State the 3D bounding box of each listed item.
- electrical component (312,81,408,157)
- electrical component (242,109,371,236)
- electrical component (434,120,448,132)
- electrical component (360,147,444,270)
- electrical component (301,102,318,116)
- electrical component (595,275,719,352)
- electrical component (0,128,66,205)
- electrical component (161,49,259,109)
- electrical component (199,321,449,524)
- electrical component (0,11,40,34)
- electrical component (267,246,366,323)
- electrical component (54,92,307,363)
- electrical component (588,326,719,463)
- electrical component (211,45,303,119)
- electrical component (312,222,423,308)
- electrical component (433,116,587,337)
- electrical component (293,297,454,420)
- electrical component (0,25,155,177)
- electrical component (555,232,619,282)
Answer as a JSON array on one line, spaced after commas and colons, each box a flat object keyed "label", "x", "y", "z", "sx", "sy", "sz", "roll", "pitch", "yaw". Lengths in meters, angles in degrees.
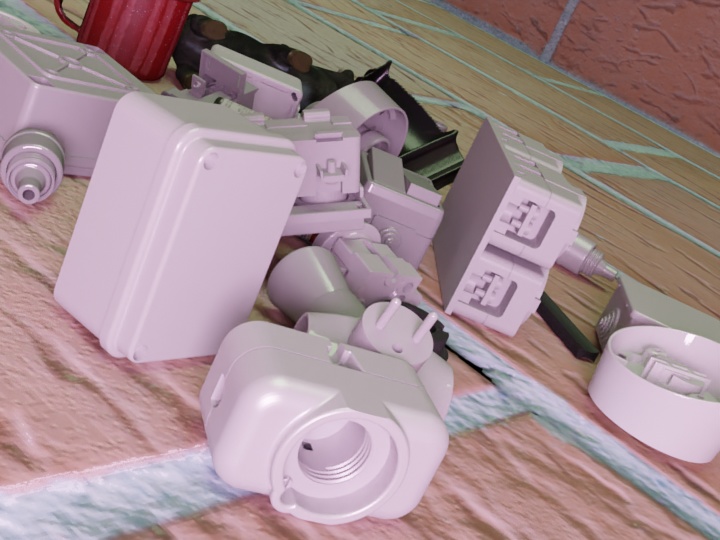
[{"label": "electrical component", "x": -0.012, "y": -0.104, "z": 0.855, "sx": 0.064, "sy": 0.099, "sz": 0.099, "roll": 41, "pitch": 23, "yaw": 24}, {"label": "electrical component", "x": -0.062, "y": -0.056, "z": 0.639, "sx": 0.121, "sy": 0.063, "sz": 0.078, "roll": -5, "pitch": 27, "yaw": -13}, {"label": "electrical component", "x": 0.062, "y": -0.110, "z": 1.014, "sx": 0.048, "sy": 0.062, "sz": 0.048, "roll": 23, "pitch": 19, "yaw": -8}, {"label": "electrical component", "x": 0.022, "y": -0.044, "z": 0.784, "sx": 0.062, "sy": 0.061, "sz": 0.096, "roll": 21, "pitch": 19, "yaw": -12}, {"label": "electrical component", "x": -0.021, "y": -0.114, "z": 0.946, "sx": 0.043, "sy": 0.043, "sz": 0.081, "roll": 13, "pitch": 22, "yaw": -32}, {"label": "electrical component", "x": 0.227, "y": 0.054, "z": 0.802, "sx": 0.100, "sy": 0.048, "sz": 0.099, "roll": 25, "pitch": 18, "yaw": -2}, {"label": "electrical component", "x": -0.181, "y": -0.054, "z": 0.593, "sx": 0.035, "sy": 0.035, "sz": 0.061, "roll": 18, "pitch": 22, "yaw": -22}, {"label": "electrical component", "x": -0.114, "y": -0.115, "z": 0.792, "sx": 0.042, "sy": 0.081, "sz": 0.064, "roll": 34, "pitch": 43, "yaw": 25}, {"label": "electrical component", "x": -0.015, "y": 0.066, "z": 0.452, "sx": 0.095, "sy": 0.053, "sz": 0.059, "roll": 17, "pitch": 20, "yaw": -23}, {"label": "electrical component", "x": -0.253, "y": -0.149, "z": 0.736, "sx": 0.055, "sy": 0.047, "sz": 0.055, "roll": 23, "pitch": 19, "yaw": -8}, {"label": "electrical component", "x": -0.018, "y": 0.023, "z": 0.589, "sx": 0.044, "sy": 0.044, "sz": 0.065, "roll": 9, "pitch": 29, "yaw": -40}, {"label": "electrical component", "x": -0.082, "y": -0.018, "z": 0.500, "sx": 0.057, "sy": 0.113, "sz": 0.078, "roll": 34, "pitch": 20, "yaw": 31}, {"label": "electrical component", "x": 0.199, "y": 0.075, "z": 0.687, "sx": 0.099, "sy": 0.064, "sz": 0.099, "roll": 23, "pitch": 19, "yaw": -8}, {"label": "electrical component", "x": -0.090, "y": -0.140, "z": 0.899, "sx": 0.096, "sy": 0.061, "sz": 0.061, "roll": 21, "pitch": 19, "yaw": -13}, {"label": "electrical component", "x": 0.000, "y": 0.000, "z": 0.665, "sx": 0.066, "sy": 0.048, "sz": 0.055, "roll": 7, "pitch": 34, "yaw": -43}, {"label": "electrical component", "x": 0.107, "y": -0.036, "z": 0.805, "sx": 0.060, "sy": 0.105, "sz": 0.186, "roll": 23, "pitch": 19, "yaw": -8}, {"label": "electrical component", "x": 0.009, "y": 0.042, "z": 0.513, "sx": 0.077, "sy": 0.079, "sz": 0.044, "roll": 21, "pitch": 41, "yaw": -14}, {"label": "electrical component", "x": -0.194, "y": -0.108, "z": 0.688, "sx": 0.109, "sy": 0.056, "sz": 0.109, "roll": 3, "pitch": 29, "yaw": -49}, {"label": "electrical component", "x": 0.204, "y": -0.010, "z": 0.971, "sx": 0.061, "sy": 0.035, "sz": 0.035, "roll": 33, "pitch": 20, "yaw": 15}]
